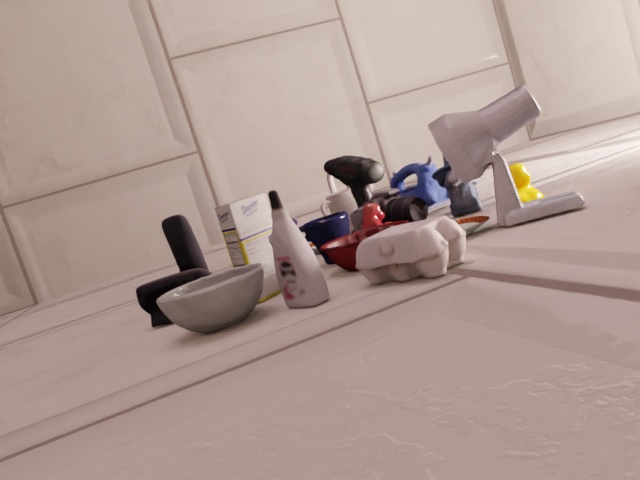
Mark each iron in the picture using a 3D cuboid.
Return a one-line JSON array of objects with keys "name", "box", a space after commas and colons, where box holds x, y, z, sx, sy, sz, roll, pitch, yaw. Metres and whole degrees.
[{"name": "iron", "box": [0.243, -0.136, 1.518, 0.119, 0.141, 0.257, -21, 7, -28]}]

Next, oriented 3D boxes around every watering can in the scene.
[{"name": "watering can", "box": [0.073, -0.119, 1.598, 0.100, 0.194, 0.173, -13, 8, 38]}]

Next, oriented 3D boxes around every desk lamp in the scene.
[{"name": "desk lamp", "box": [0.303, -0.133, 0.952, 0.202, 0.213, 0.118, -15, 6, 20]}]

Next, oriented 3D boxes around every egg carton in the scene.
[{"name": "egg carton", "box": [0.124, 0.016, 0.800, 0.149, 0.069, 0.107, -12, 8, 44]}]

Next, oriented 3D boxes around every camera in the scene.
[{"name": "camera", "box": [0.158, -0.062, 1.270, 0.143, 0.101, 0.136, -22, 7, -34]}]

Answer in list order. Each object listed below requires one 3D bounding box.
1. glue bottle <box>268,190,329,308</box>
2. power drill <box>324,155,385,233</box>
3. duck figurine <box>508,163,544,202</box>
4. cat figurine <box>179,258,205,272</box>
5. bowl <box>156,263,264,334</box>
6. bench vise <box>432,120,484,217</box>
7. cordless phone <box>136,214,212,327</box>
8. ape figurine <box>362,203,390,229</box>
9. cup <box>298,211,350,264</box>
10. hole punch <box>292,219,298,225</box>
[{"name": "glue bottle", "box": [-0.043, 0.012, 0.820, 0.037, 0.173, 0.078, -23, 8, -41]}, {"name": "power drill", "box": [0.094, -0.117, 1.447, 0.076, 0.208, 0.229, -21, 7, -27]}, {"name": "duck figurine", "box": [0.369, -0.099, 1.068, 0.077, 0.086, 0.105, -12, 8, 43]}, {"name": "cat figurine", "box": [-0.308, 0.064, 1.393, 0.067, 0.118, 0.127, -19, 6, -10]}, {"name": "bowl", "box": [-0.154, 0.095, 0.860, 0.167, 0.075, 0.167, -17, 6, 2]}, {"name": "bench vise", "box": [0.310, -0.172, 1.266, 0.121, 0.220, 0.207, -17, 6, 2]}, {"name": "cordless phone", "box": [-0.272, 0.054, 1.049, 0.147, 0.185, 0.094, -17, 6, 6]}, {"name": "ape figurine", "box": [0.114, -0.031, 1.157, 0.076, 0.092, 0.077, -18, 6, -8]}, {"name": "cup", "box": [0.010, 0.004, 1.123, 0.118, 0.095, 0.091, -18, 6, -2]}, {"name": "hole punch", "box": [-0.108, -0.002, 1.552, 0.108, 0.091, 0.101, -15, 7, 25]}]
